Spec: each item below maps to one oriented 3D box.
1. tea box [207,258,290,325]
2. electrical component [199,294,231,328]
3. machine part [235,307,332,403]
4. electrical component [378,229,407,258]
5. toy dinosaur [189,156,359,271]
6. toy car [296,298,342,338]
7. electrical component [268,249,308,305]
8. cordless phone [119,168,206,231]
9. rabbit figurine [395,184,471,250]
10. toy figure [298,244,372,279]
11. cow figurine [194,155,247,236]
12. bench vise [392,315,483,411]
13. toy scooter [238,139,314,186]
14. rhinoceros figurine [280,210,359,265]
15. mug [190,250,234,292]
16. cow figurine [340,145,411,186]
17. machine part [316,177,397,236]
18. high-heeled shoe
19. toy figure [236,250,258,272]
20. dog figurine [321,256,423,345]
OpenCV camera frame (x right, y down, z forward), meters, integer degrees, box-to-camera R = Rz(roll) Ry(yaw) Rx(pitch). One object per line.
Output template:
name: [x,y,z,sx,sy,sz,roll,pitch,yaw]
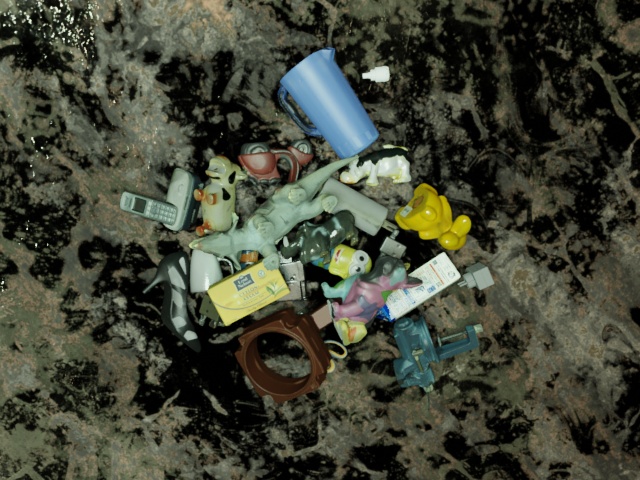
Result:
tea box: [-0.167,0.116,1.261,0.170,0.068,0.098,-29,98,-4]
electrical component: [-0.258,0.174,1.352,0.078,0.045,0.102,16,96,27]
machine part: [-0.091,0.284,1.318,0.201,0.087,0.201,-26,98,23]
electrical component: [0.183,0.021,1.337,0.063,0.021,0.094,27,97,-4]
toy dinosaur: [-0.094,-0.060,1.215,0.405,0.192,0.131,-39,120,-16]
toy car: [0.033,0.173,1.343,0.202,0.053,0.089,-36,90,5]
electrical component: [-0.092,0.089,1.331,0.115,0.058,0.134,-8,99,-1]
cordless phone: [-0.382,-0.110,1.292,0.184,0.089,0.146,16,98,2]
rabbit figurine: [0.292,-0.039,1.278,0.173,0.162,0.122,42,84,-23]
toy figure: [0.040,0.039,1.313,0.180,0.089,0.082,18,106,6]
cow figurine: [-0.233,-0.105,1.280,0.086,0.127,0.194,16,117,30]
bench vise: [0.291,0.273,1.327,0.241,0.129,0.223,-20,100,7]
toy scooter: [-0.101,-0.168,1.278,0.184,0.075,0.135,-7,100,-19]
rhinoceros figurine: [-0.003,-0.004,1.242,0.190,0.073,0.112,-28,71,6]
mug: [-0.270,0.069,1.318,0.110,0.081,0.107,-8,92,1]
cow figurine: [0.130,-0.178,1.286,0.167,0.068,0.098,-2,93,-3]
machine part: [0.075,-0.082,1.296,0.243,0.079,0.079,28,97,-3]
high-heeled shoe: [-0.335,0.153,1.350,0.145,0.086,0.248,-43,117,-24]
toy figure: [-0.181,0.061,1.324,0.064,0.058,0.154,13,100,32]
dog figurine: [0.127,0.131,1.244,0.219,0.109,0.191,-20,124,-4]
